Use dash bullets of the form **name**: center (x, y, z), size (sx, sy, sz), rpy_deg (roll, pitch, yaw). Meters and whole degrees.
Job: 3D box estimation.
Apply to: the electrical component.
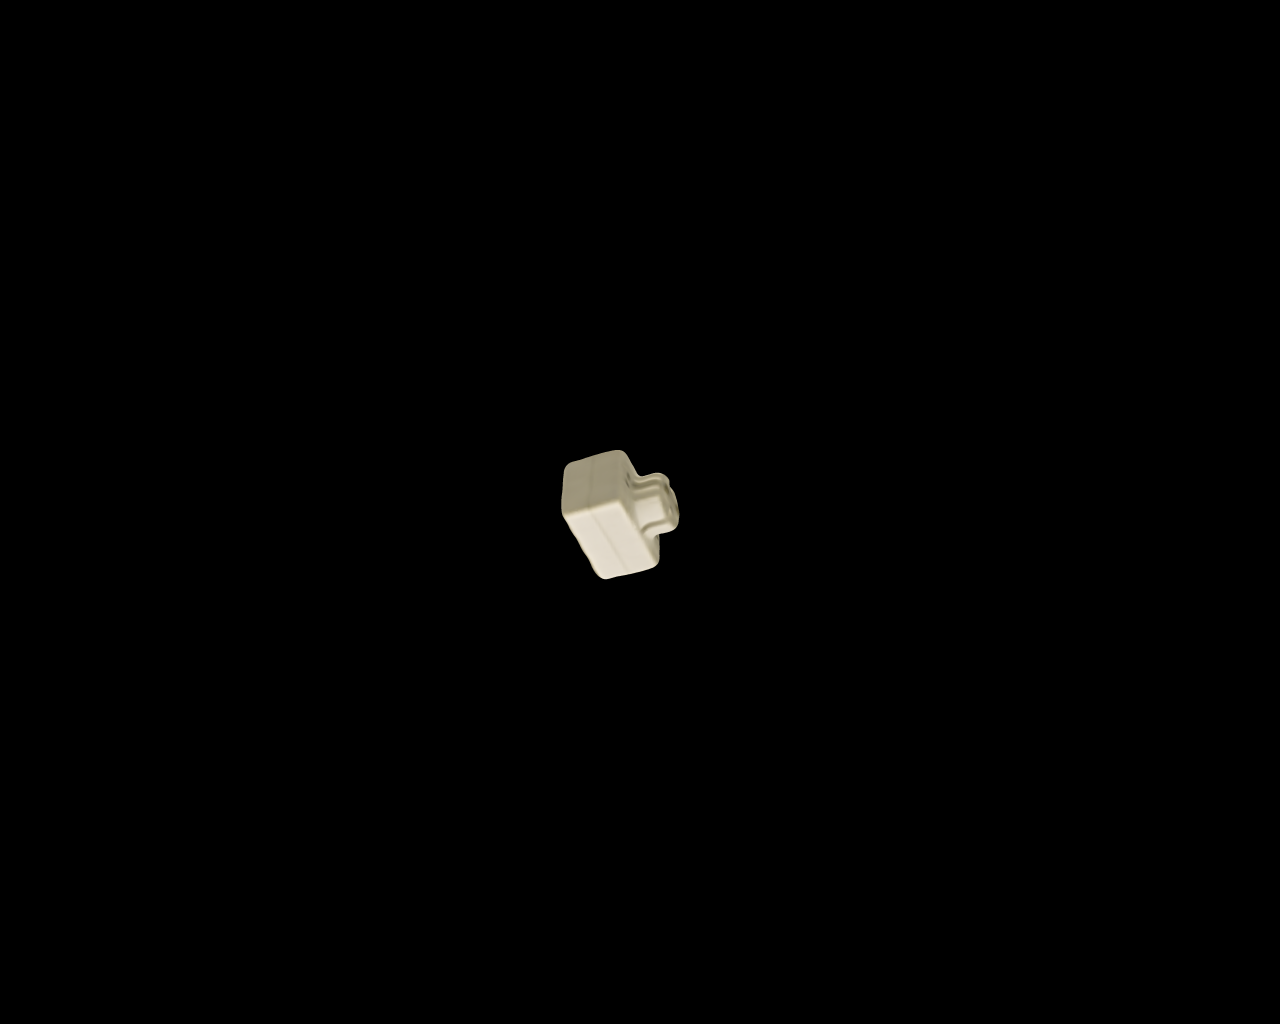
- **electrical component**: center (0.001, -0.003, 0.650), size (0.077, 0.047, 0.065), rpy_deg (-15, -46, 15)
